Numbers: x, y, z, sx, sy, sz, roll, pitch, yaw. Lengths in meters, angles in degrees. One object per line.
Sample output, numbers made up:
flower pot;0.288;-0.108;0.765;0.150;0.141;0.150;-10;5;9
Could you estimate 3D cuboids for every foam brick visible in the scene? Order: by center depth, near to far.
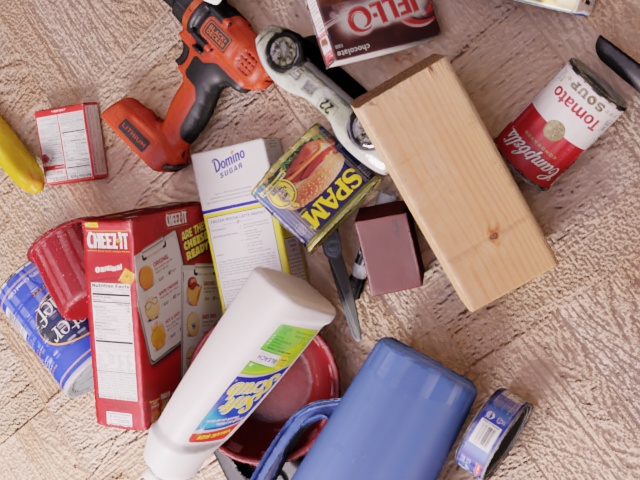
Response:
foam brick;0.068;0.007;1.034;0.053;0.051;0.078;-10;104;10

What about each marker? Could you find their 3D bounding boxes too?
marker;0.049;0.008;1.075;0.020;0.020;0.121;26;109;22

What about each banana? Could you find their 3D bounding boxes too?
banana;-0.372;-0.111;1.249;0.037;0.069;0.198;-42;68;-3

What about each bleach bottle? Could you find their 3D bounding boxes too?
bleach bottle;-0.093;0.147;1.051;0.068;0.102;0.251;41;102;33

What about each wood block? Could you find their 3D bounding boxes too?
wood block;0.117;-0.053;0.947;0.091;0.090;0.206;-29;100;4

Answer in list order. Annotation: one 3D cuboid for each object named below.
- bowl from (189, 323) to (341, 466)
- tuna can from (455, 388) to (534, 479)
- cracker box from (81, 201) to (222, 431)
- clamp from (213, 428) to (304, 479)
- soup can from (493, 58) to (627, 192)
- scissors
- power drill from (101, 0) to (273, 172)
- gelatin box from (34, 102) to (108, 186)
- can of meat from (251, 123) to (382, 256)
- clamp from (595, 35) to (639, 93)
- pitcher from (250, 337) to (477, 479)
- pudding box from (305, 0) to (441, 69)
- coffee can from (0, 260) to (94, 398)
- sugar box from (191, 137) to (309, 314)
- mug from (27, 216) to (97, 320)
bowl;-0.055;0.151;1.114;0.162;0.055;0.162;0;89;7
tuna can;0.163;0.182;1.003;0.034;0.086;0.086;32;111;22
cracker box;-0.170;0.073;1.118;0.072;0.164;0.214;1;98;26
clamp;-0.032;0.251;1.144;0.210;0.036;0.165;41;113;17
soup can;0.212;-0.102;0.947;0.068;0.068;0.102;48;115;13
scissors;-0.007;0.001;1.069;0.096;0.016;0.202;0;84;-2
power drill;-0.152;-0.180;1.131;0.184;0.057;0.188;46;115;14
gelatin box;-0.285;-0.110;1.227;0.073;0.030;0.089;-5;96;28
can of meat;-0.005;-0.051;1.038;0.084;0.057;0.102;44;83;5
clamp;0.306;-0.118;0.911;0.120;0.039;0.171;-9;93;29
pitcher;0.040;0.215;1.020;0.149;0.145;0.243;29;88;-11
pudding box;0.047;-0.218;0.998;0.113;0.039;0.090;-18;88;-14
coffee can;-0.286;0.094;1.216;0.140;0.102;0.103;49;116;13
sugar box;-0.072;-0.014;1.121;0.093;0.048;0.176;-10;90;27
mug;-0.246;0.030;1.154;0.081;0.117;0.093;60;144;16
